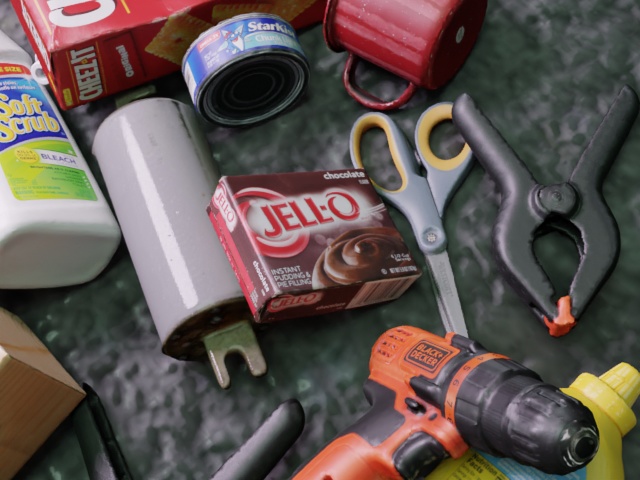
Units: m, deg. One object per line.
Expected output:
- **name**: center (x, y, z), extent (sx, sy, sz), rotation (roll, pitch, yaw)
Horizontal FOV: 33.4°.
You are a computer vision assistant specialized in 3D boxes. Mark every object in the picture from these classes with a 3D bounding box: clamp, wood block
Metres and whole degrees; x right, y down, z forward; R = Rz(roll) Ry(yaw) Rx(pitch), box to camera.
- **clamp**: center (0.157, -0.027, 0.677), extent (0.120, 0.039, 0.171), rotation (-12, 71, 9)
- **wood block**: center (-0.260, 0.136, 0.664), extent (0.206, 0.090, 0.090), rotation (-48, 58, -4)
- **clamp**: center (-0.109, 0.183, 0.647), extent (0.165, 0.036, 0.210), rotation (7, 70, 26)

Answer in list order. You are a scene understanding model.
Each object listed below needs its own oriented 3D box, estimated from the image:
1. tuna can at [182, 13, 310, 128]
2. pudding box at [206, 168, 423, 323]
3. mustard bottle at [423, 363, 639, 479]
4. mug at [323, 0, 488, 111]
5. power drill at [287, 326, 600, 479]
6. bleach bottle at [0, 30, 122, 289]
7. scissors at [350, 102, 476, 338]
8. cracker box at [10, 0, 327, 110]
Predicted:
- **tuna can**: center (-0.051, -0.116, 0.744), extent (0.086, 0.086, 0.034), rotation (-23, 64, 3)
- **pudding box**: center (-0.004, 0.001, 0.672), extent (0.113, 0.039, 0.090), rotation (-5, 56, -36)
- **mustard bottle**: center (0.111, 0.140, 0.597), extent (0.191, 0.058, 0.096), rotation (-43, 43, -8)
- **mug**: center (0.057, -0.145, 0.736), extent (0.082, 0.093, 0.117), rotation (31, 107, 20)
- **power drill**: center (0.038, 0.131, 0.569), extent (0.187, 0.057, 0.185), rotation (-42, 21, -14)
- **bleach bottle**: center (-0.234, -0.080, 0.768), extent (0.068, 0.102, 0.251), rotation (-52, 55, 32)
- **scissors**: center (0.088, -0.014, 0.701), extent (0.096, 0.016, 0.202), rotation (-29, 62, -1)
- **cracker box**: center (-0.119, -0.206, 0.782), extent (0.213, 0.072, 0.164), rotation (-22, 61, -16)
